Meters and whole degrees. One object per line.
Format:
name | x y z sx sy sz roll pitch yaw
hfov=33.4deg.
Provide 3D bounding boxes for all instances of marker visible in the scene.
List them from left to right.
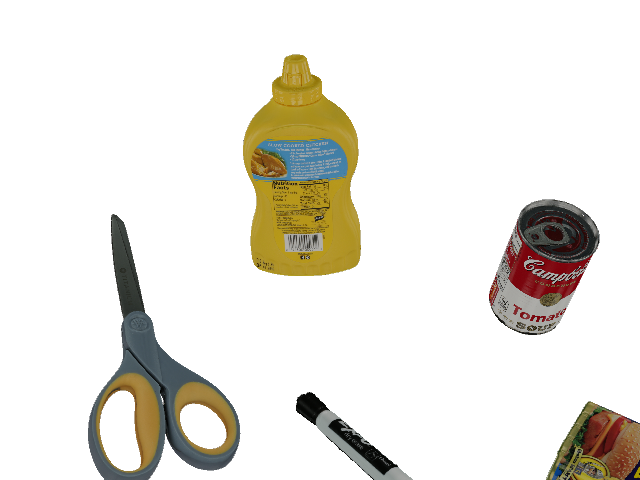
marker | 0.022 0.148 0.781 0.020 0.020 0.121 0 26 -43

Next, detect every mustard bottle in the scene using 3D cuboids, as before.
mustard bottle | -0.016 -0.063 0.898 0.096 0.192 0.058 0 31 4

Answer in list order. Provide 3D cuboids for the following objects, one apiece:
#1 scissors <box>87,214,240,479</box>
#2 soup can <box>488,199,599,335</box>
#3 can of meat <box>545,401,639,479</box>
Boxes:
scissors | -0.094 0.064 0.655 0.096 0.201 0.016 12 -46 -12
soup can | 0.187 0.024 0.905 0.068 0.068 0.102 0 -42 -10
can of meat | 0.218 0.174 0.785 0.084 0.057 0.101 23 40 23
